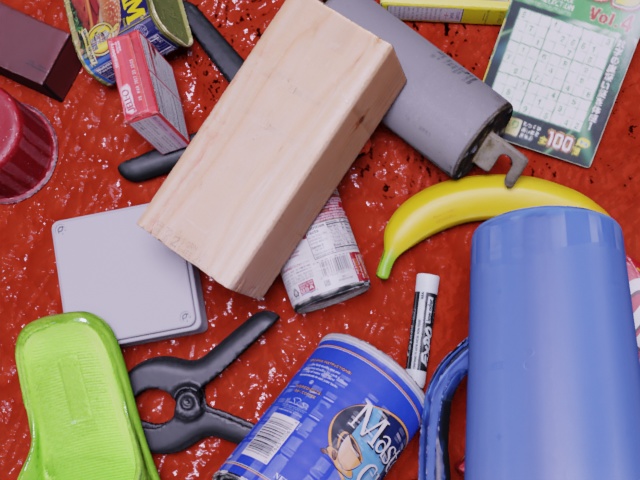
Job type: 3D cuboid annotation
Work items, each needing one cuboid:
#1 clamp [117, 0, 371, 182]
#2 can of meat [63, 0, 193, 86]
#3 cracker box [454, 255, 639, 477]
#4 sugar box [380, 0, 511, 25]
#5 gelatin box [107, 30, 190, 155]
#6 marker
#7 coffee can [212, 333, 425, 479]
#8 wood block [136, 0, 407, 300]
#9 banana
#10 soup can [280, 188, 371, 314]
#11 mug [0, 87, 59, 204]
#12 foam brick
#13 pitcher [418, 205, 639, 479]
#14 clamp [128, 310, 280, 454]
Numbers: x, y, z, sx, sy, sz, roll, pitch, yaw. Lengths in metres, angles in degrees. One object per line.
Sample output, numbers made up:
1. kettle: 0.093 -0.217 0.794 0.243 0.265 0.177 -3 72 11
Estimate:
1. clamp: -0.057 -0.117 0.905 0.210 0.036 0.164 8 82 9
2. can of meat: -0.164 -0.191 0.900 0.084 0.057 0.102 -25 66 19
3. cracker box: 0.233 0.145 0.823 0.164 0.072 0.213 39 85 9
4. sugar box: 0.141 -0.232 0.907 0.176 0.048 0.093 5 81 1
5. gelatin box: -0.136 -0.116 0.854 0.030 0.089 0.073 -17 76 8
6. marker: 0.081 0.088 0.870 0.020 0.020 0.121 7 81 5
7. coffee can: 0.002 0.155 0.801 0.103 0.103 0.140 36 64 9
8. wood block: -0.032 -0.067 0.797 0.090 0.090 0.206 34 89 15
9. banana: 0.136 -0.020 0.877 0.198 0.037 0.069 -12 90 2
10. soup can: -0.006 0.001 0.866 0.068 0.068 0.102 -20 80 0
11. mug: -0.279 -0.095 0.894 0.093 0.081 0.117 -13 80 2
12. foam brick: -0.251 -0.162 0.919 0.078 0.051 0.053 26 84 8
13. pitcher: 0.153 0.107 0.745 0.149 0.145 0.243 3 72 -6
14. clamp: -0.100 0.119 0.867 0.171 0.039 0.120 -2 81 1
